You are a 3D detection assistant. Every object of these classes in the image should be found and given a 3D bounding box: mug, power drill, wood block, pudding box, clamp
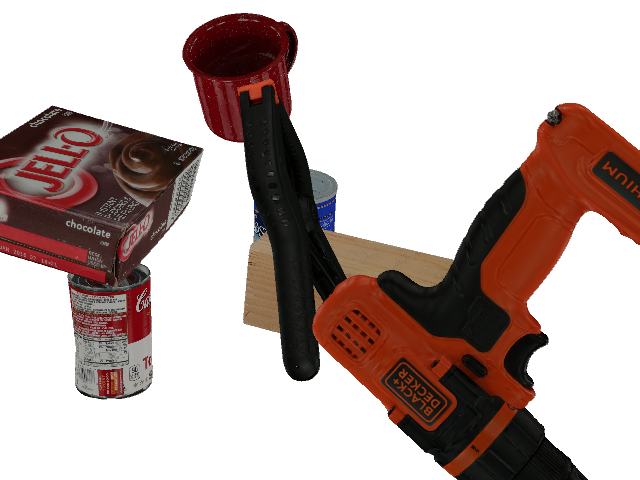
[{"bbox_3d":[-0.062,-0.150,0.958,0.093,0.081,0.117,27,58,28],"label":"mug"},{"bbox_3d":[0.114,0.041,0.534,0.184,0.188,0.057,41,13,5],"label":"power drill"},{"bbox_3d":[0.036,0.054,1.077,0.206,0.091,0.090,14,23,16],"label":"wood block"},{"bbox_3d":[-0.120,-0.026,0.535,0.090,0.039,0.113,17,24,6],"label":"pudding box"},{"bbox_3d":[-0.018,-0.015,0.798,0.036,0.210,0.164,-12,5,14],"label":"clamp"}]

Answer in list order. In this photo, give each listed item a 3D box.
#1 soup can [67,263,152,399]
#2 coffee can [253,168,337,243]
[{"bbox_3d":[-0.177,0.075,0.903,0.068,0.102,0.068,1,19,-1],"label":"soup can"},{"bbox_3d":[-0.033,-0.007,1.324,0.103,0.140,0.103,2,26,-1],"label":"coffee can"}]
